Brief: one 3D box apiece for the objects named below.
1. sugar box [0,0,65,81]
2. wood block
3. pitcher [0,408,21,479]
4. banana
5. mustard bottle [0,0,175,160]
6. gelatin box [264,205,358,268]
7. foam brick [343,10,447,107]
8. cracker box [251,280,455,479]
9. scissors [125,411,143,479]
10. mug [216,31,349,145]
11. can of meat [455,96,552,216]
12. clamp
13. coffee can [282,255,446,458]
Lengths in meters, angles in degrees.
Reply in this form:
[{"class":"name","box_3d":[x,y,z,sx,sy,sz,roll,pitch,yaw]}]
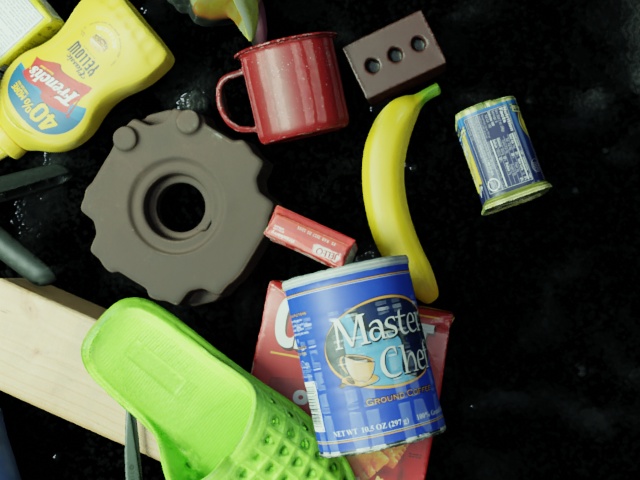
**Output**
[{"class":"sugar box","box_3d":[-0.331,-0.177,0.982,0.176,0.048,0.093,-40,87,7]},{"class":"wood block","box_3d":[-0.191,0.113,0.940,0.206,0.091,0.090,22,91,5]},{"class":"pitcher","box_3d":[-0.314,0.281,0.940,0.145,0.149,0.243,-19,90,-11]},{"class":"banana","box_3d":[0.072,-0.043,0.945,0.069,0.037,0.198,1,89,7]},{"class":"mustard bottle","box_3d":[-0.231,-0.137,0.965,0.191,0.058,0.096,-40,84,4]},{"class":"gelatin box","box_3d":[-0.006,0.001,0.925,0.073,0.089,0.030,25,88,5]},{"class":"foam brick","box_3d":[0.067,-0.159,0.940,0.078,0.051,0.053,-26,87,4]},{"class":"cracker box","box_3d":[0.019,0.153,0.929,0.164,0.072,0.214,10,89,5]},{"class":"scissors","box_3d":[-0.134,0.244,0.885,0.096,0.016,0.202,14,80,-28]},{"class":"mug","box_3d":[-0.033,-0.128,0.931,0.117,0.093,0.081,-12,93,4]},{"class":"can of meat","box_3d":[0.152,-0.071,0.907,0.057,0.102,0.084,-20,85,5]},{"class":"clamp","box_3d":[-0.301,-0.036,0.942,0.171,0.039,0.120,21,52,-16]},{"class":"coffee can","box_3d":[0.034,0.091,0.842,0.103,0.103,0.140,-13,85,5]}]
